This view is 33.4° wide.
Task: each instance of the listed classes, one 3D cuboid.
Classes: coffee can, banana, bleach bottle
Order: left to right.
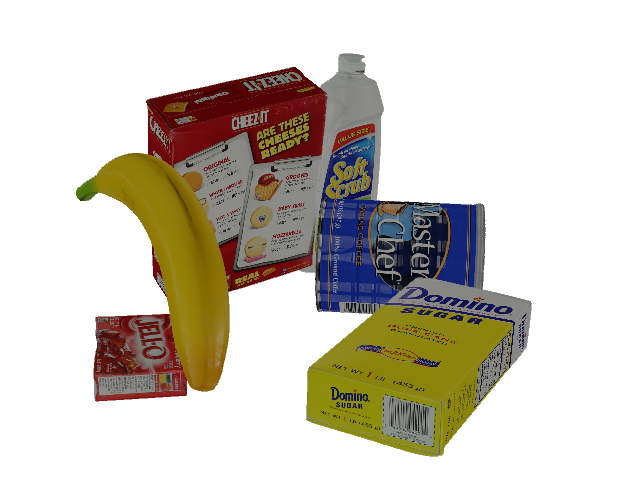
[{"bbox_3d":[-0.093,0.002,0.650,0.037,0.070,0.198,4,35,-38],"label":"banana"},{"bbox_3d":[0.019,-0.091,1.246,0.102,0.251,0.068,-3,20,-21],"label":"bleach bottle"},{"bbox_3d":[0.070,0.016,0.936,0.140,0.103,0.103,3,0,5],"label":"coffee can"}]

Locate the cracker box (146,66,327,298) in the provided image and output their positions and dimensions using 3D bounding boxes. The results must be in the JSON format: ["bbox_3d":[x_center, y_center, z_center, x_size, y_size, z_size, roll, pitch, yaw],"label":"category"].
[{"bbox_3d":[-0.085,-0.052,1.060,0.164,0.214,0.072,-17,42,-26],"label":"cracker box"}]

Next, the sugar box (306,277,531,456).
[{"bbox_3d":[0.072,0.078,0.721,0.093,0.048,0.176,12,26,25],"label":"sugar box"}]

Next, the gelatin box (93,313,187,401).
[{"bbox_3d":[-0.148,0.093,0.876,0.073,0.030,0.089,-2,28,-9],"label":"gelatin box"}]
